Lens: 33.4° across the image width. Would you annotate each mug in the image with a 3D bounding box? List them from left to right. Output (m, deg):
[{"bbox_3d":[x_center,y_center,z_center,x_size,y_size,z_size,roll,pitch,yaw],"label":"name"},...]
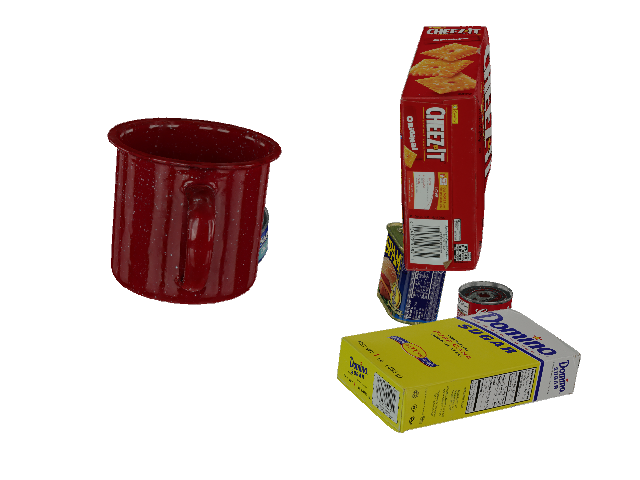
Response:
[{"bbox_3d":[-0.069,-0.012,0.574,0.093,0.081,0.117,2,20,-15],"label":"mug"}]

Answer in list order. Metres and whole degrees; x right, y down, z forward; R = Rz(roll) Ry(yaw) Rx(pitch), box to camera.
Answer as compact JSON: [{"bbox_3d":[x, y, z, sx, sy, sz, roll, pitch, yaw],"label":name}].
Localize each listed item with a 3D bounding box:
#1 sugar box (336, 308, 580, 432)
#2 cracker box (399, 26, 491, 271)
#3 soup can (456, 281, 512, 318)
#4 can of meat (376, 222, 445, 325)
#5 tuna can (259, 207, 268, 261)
[{"bbox_3d":[0.112,0.100,0.862,0.175,0.048,0.093,-10,27,-29],"label":"sugar box"},{"bbox_3d":[0.120,-0.092,0.987,0.072,0.164,0.213,2,27,12],"label":"cracker box"},{"bbox_3d":[0.205,0.111,1.352,0.068,0.102,0.068,1,20,0],"label":"soup can"},{"bbox_3d":[0.099,0.036,1.158,0.057,0.084,0.102,5,18,-11],"label":"can of meat"},{"bbox_3d":[-0.086,-0.007,0.906,0.086,0.034,0.086,1,36,-1],"label":"tuna can"}]
